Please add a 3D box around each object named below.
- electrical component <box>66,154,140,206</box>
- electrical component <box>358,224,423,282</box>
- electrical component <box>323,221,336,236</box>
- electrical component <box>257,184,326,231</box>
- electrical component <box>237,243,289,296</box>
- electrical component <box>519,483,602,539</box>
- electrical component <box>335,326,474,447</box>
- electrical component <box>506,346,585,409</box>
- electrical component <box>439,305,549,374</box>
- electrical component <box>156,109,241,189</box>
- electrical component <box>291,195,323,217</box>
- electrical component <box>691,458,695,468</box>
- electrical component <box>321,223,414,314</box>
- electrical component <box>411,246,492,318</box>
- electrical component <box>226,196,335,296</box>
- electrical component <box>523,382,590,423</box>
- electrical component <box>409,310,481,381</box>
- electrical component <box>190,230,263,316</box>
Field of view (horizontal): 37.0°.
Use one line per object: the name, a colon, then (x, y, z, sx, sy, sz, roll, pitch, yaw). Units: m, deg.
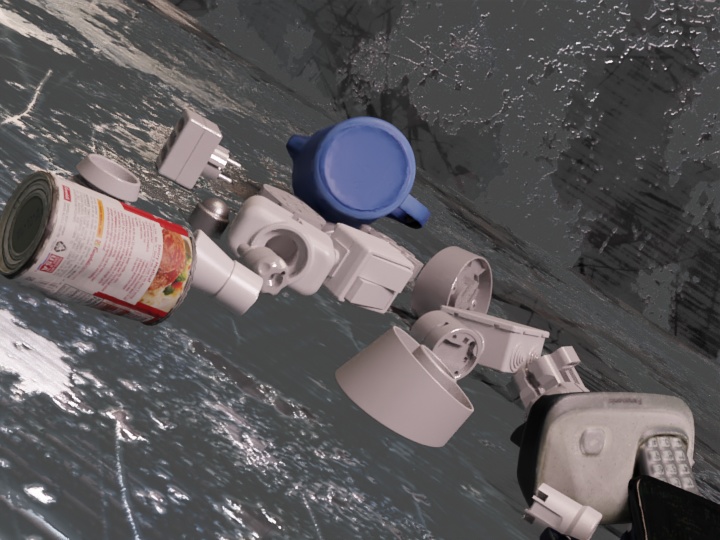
electrical component: (-0.189, -0.049, 0.769, 0.066, 0.055, 0.048, 33, 11, 0)
electrical component: (0.020, -0.004, 1.153, 0.078, 0.057, 0.058, 35, 11, 14)
electrical component: (-0.031, -0.022, 1.130, 0.043, 0.043, 0.062, 27, 14, -28)
electrical component: (-0.078, -0.045, 1.076, 0.080, 0.051, 0.080, 32, 11, -7)
electrical component: (-0.087, -0.005, 0.920, 0.035, 0.035, 0.061, 23, 12, -42)
electrical component: (0.141, 0.177, 0.758, 0.046, 0.040, 0.040, 31, 10, 19)
electrical component: (0.038, 0.093, 0.833, 0.099, 0.064, 0.099, 45, 6, -6)
electrical component: (0.190, 0.120, 1.064, 0.058, 0.078, 0.057, 2, 55, -50)
electrical component: (0.132, 0.073, 1.096, 0.100, 0.048, 0.100, 15, 2, 32)
electrical component: (-0.161, -0.116, 1.113, 0.077, 0.065, 0.047, 28, 12, -23)
electrical component: (-0.067, -0.056, 1.189, 0.046, 0.040, 0.040, 29, 10, -47)
electrical component: (0.280, 0.191, 1.031, 0.054, 0.059, 0.095, 38, 12, 23)
electrical component: (0.000, 0.000, 1.070, 0.061, 0.061, 0.096, 41, 14, 37)
electrical component: (0.104, 0.027, 1.166, 0.064, 0.099, 0.099, 33, 9, 34)
electrical component: (-0.072, -0.021, 0.980, 0.095, 0.053, 0.059, 31, 11, -12)
electrical component: (0.185, 0.140, 0.937, 0.080, 0.080, 0.051, 29, 7, -19)
electrical component: (0.078, 0.070, 1.010, 0.055, 0.055, 0.047, 25, 10, -35)
electrical component: (-0.106, 0.005, 0.808, 0.065, 0.044, 0.044, 34, 10, -18)
